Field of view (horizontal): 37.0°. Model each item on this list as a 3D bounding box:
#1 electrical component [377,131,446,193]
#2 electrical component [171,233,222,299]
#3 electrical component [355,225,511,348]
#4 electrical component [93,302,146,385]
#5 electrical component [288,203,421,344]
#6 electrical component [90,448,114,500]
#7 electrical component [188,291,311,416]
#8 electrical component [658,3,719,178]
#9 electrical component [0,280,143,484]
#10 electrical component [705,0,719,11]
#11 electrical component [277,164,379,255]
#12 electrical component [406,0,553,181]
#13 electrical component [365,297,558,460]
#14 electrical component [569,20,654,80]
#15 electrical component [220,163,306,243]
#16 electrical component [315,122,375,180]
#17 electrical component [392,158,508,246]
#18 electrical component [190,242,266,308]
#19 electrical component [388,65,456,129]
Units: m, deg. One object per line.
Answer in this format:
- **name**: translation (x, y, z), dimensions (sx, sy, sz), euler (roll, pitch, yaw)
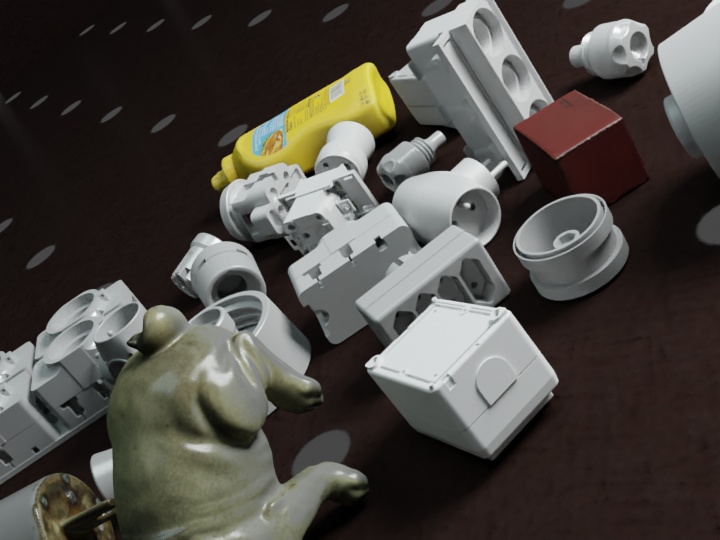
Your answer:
- **electrical component**: translation (0.045, -0.091, 0.881), dimensions (0.061, 0.035, 0.035), euler (-41, 26, -16)
- **electrical component**: translation (-0.139, -0.003, 0.943), dimensions (0.040, 0.040, 0.046), euler (0, 49, 49)
- **electrical component**: translation (0.039, 0.012, 0.698), dimensions (0.083, 0.047, 0.076), euler (-38, 26, -7)
- **electrical component**: translation (-0.173, 0.069, 0.819), dimensions (0.079, 0.077, 0.044), euler (-11, 35, 41)
- **electrical component**: translation (0.000, 0.000, 0.762), dimensions (0.089, 0.050, 0.055), euler (-34, 27, 2)
- **electrical component**: translation (-0.142, 0.129, 0.725), dimensions (0.065, 0.044, 0.044), euler (-29, 26, 2)
- **electrical component**: translation (-0.096, 0.061, 0.761), dimensions (0.108, 0.060, 0.108), euler (-27, 27, 15)
- **electrical component**: translation (0.210, -0.095, 0.615), dimensions (0.060, 0.108, 0.108), euler (-28, 26, 27)
- **electrical component**: translation (-0.262, 0.094, 0.901), dimensions (0.186, 0.060, 0.105), euler (-34, 26, 2)
- **electrical component**: translation (0.270, -0.157, 0.694), dimensions (0.061, 0.061, 0.096), euler (-46, 28, -20)
- **electrical component**: translation (-0.030, -0.047, 0.887), dimensions (0.081, 0.042, 0.063), euler (-17, 35, 34)
- **electrical component**: translation (0.093, -0.134, 0.797), dimensions (0.063, 0.121, 0.078), euler (-12, 34, 43)
- **electrical component**: translation (0.054, 0.059, 0.595), dimensions (0.062, 0.061, 0.096), euler (-44, 19, -16)
- **electrical component**: translation (0.190, -0.168, 0.828), dimensions (0.062, 0.043, 0.043), euler (2, 44, 53)
- **electrical component**: translation (-0.086, -0.057, 0.951), dimensions (0.057, 0.058, 0.078), euler (-14, 33, 31)
- **electrical component**: translation (-0.014, -0.099, 0.949), dimensions (0.045, 0.045, 0.055), euler (-20, 30, 28)
- **electrical component**: translation (0.073, -0.054, 0.773), dimensions (0.079, 0.043, 0.077), euler (-43, 27, -16)
- **electrical component**: translation (-0.105, 0.011, 0.864), dimensions (0.055, 0.055, 0.047), euler (-36, 30, -3)
- **electrical component**: translation (0.075, -0.162, 0.942), dimensions (0.062, 0.061, 0.096), euler (-40, 19, -10)
